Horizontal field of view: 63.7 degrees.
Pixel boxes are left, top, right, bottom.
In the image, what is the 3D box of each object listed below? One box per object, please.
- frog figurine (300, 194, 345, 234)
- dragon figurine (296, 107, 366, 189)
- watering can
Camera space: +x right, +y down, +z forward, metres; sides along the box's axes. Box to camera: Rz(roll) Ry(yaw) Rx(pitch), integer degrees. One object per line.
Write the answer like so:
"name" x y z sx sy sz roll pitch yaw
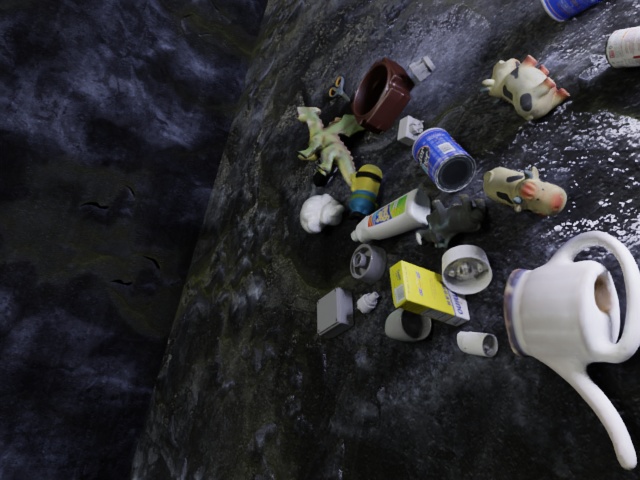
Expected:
"frog figurine" 0.005 -0.084 1.672 0.138 0.122 0.159 -55 13 -11
"dragon figurine" 0.064 -0.317 1.678 0.414 0.120 0.244 35 81 25
"watering can" 0.397 0.156 0.817 0.222 0.103 0.353 -19 56 57
